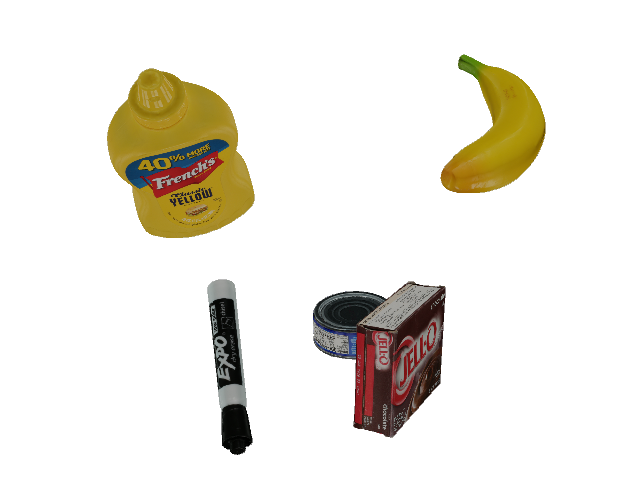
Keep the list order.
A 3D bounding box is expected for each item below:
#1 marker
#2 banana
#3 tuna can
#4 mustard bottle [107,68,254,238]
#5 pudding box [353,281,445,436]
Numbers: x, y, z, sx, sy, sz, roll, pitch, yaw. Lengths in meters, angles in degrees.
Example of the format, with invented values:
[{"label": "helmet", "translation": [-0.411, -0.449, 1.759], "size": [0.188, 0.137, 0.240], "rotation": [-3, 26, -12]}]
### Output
[{"label": "marker", "translation": [-0.058, 0.079, 0.677], "size": [0.020, 0.121, 0.020], "rotation": [-6, -36, -5]}, {"label": "banana", "translation": [0.125, -0.078, 0.758], "size": [0.069, 0.037, 0.197], "rotation": [8, 32, 6]}, {"label": "tuna can", "translation": [0.035, 0.085, 1.095], "size": [0.086, 0.034, 0.086], "rotation": [-2, 25, 1]}, {"label": "mustard bottle", "translation": [-0.108, -0.069, 0.805], "size": [0.096, 0.058, 0.191], "rotation": [-14, -26, -2]}, {"label": "pudding box", "translation": [0.064, 0.092, 0.857], "size": [0.039, 0.090, 0.113], "rotation": [10, 20, 22]}]
